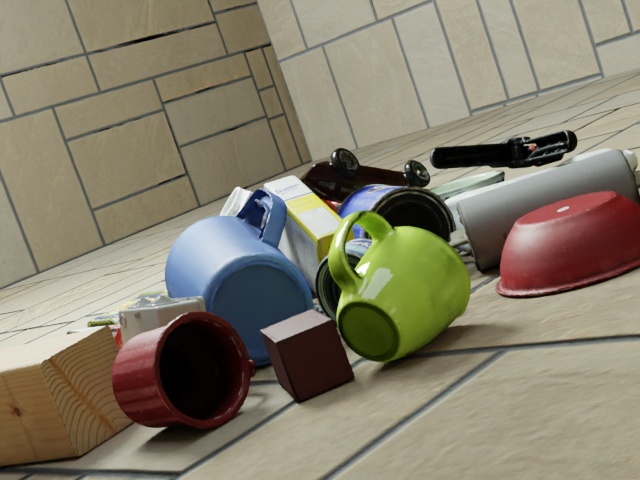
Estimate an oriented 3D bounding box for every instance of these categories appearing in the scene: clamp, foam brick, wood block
[{"bbox_3d":[0.224,-0.102,1.259,0.165,0.036,0.209,-5,0,16],"label":"clamp"},{"bbox_3d":[-0.011,0.092,0.869,0.051,0.053,0.078,-21,8,-10],"label":"foam brick"},{"bbox_3d":[-0.277,0.150,0.982,0.206,0.091,0.090,-14,10,35],"label":"wood block"}]

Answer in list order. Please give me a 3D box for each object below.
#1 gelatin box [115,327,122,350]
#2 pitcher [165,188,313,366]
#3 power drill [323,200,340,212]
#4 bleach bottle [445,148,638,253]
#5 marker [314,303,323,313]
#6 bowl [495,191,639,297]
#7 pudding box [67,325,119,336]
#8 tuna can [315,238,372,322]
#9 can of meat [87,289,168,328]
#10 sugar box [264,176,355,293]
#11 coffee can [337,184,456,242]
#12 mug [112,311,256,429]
[{"bbox_3d":[-0.188,0.114,1.105,0.073,0.030,0.089,-63,-11,21],"label":"gelatin box"},{"bbox_3d":[-0.079,0.041,1.089,0.145,0.149,0.243,-20,10,-10],"label":"pitcher"},{"bbox_3d":[-0.007,-0.002,1.419,0.185,0.057,0.187,-42,-12,35],"label":"power drill"},{"bbox_3d":[0.265,-0.055,1.206,0.250,0.068,0.103,-20,7,-25],"label":"bleach bottle"},{"bbox_3d":[0.004,0.075,1.087,0.020,0.020,0.121,-22,8,-22],"label":"marker"},{"bbox_3d":[0.226,-0.003,0.949,0.162,0.055,0.162,-19,7,2],"label":"bowl"},{"bbox_3d":[-0.221,0.115,1.209,0.113,0.039,0.090,-4,-3,-26],"label":"pudding box"},{"bbox_3d":[0.038,0.044,0.966,0.086,0.086,0.033,-13,11,41],"label":"tuna can"},{"bbox_3d":[-0.229,0.105,1.322,0.083,0.057,0.102,-27,10,-34],"label":"can of meat"},{"bbox_3d":[-0.007,0.001,1.161,0.048,0.093,0.176,-17,28,-13],"label":"sugar box"},{"bbox_3d":[0.080,-0.010,1.185,0.102,0.103,0.140,-21,8,-10],"label":"coffee can"},{"bbox_3d":[-0.108,0.110,0.881,0.117,0.093,0.082,-1,-11,-41],"label":"mug"}]
